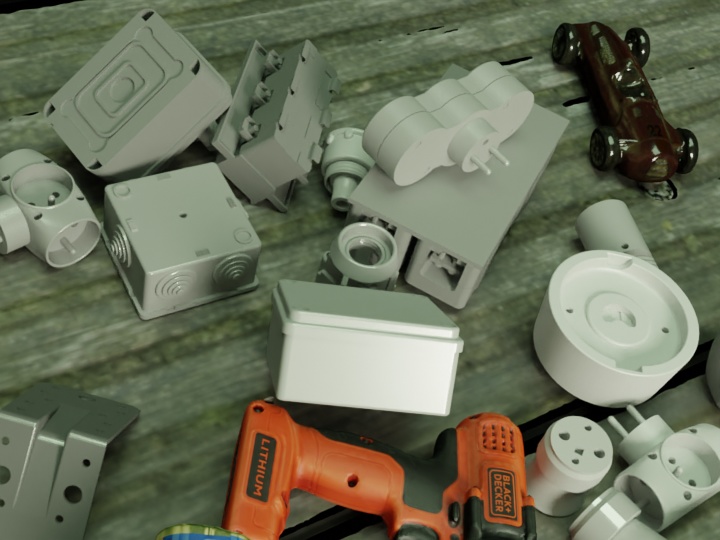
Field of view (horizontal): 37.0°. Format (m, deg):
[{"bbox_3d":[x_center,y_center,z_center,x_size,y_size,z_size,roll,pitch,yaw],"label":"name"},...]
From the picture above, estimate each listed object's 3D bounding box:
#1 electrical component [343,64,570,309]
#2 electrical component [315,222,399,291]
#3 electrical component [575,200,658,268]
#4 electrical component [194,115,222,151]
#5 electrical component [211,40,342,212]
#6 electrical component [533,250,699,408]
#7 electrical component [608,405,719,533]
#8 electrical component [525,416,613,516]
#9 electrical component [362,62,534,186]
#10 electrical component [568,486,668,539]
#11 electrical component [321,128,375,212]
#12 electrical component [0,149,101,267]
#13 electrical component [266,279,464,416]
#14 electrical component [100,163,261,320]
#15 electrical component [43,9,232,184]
[{"bbox_3d":[0.074,-0.066,0.825,0.105,0.060,0.186,28,50,9],"label":"electrical component"},{"bbox_3d":[0.000,0.000,0.753,0.048,0.055,0.066,-31,64,-33],"label":"electrical component"},{"bbox_3d":[0.199,-0.010,0.823,0.043,0.043,0.081,-4,52,-18],"label":"electrical component"},{"bbox_3d":[-0.127,-0.119,0.827,0.048,0.048,0.062,-29,70,-33],"label":"electrical component"},{"bbox_3d":[-0.060,-0.116,0.821,0.079,0.063,0.121,45,40,-31],"label":"electrical component"},{"bbox_3d":[0.175,0.046,0.758,0.108,0.060,0.108,7,50,-9],"label":"electrical component"},{"bbox_3d":[0.198,0.123,0.711,0.077,0.044,0.079,-23,59,-30],"label":"electrical component"},{"bbox_3d":[0.132,0.125,0.685,0.045,0.055,0.045,7,50,-9],"label":"electrical component"},{"bbox_3d":[0.076,-0.096,0.773,0.138,0.052,0.073,-27,62,-32],"label":"electrical component"},{"bbox_3d":[0.162,0.168,0.664,0.045,0.045,0.055,-29,63,-33],"label":"electrical component"},{"bbox_3d":[-0.009,-0.074,0.822,0.048,0.048,0.062,13,56,-4],"label":"electrical component"},{"bbox_3d":[-0.231,-0.036,0.729,0.079,0.044,0.077,-30,64,-33],"label":"electrical component"},{"bbox_3d":[-0.001,0.047,0.680,0.109,0.056,0.108,7,9,-9],"label":"electrical component"},{"bbox_3d":[-0.124,-0.023,0.744,0.100,0.048,0.099,-16,57,-26],"label":"electrical component"},{"bbox_3d":[-0.158,-0.119,0.776,0.113,0.057,0.078,-44,67,2],"label":"electrical component"}]
